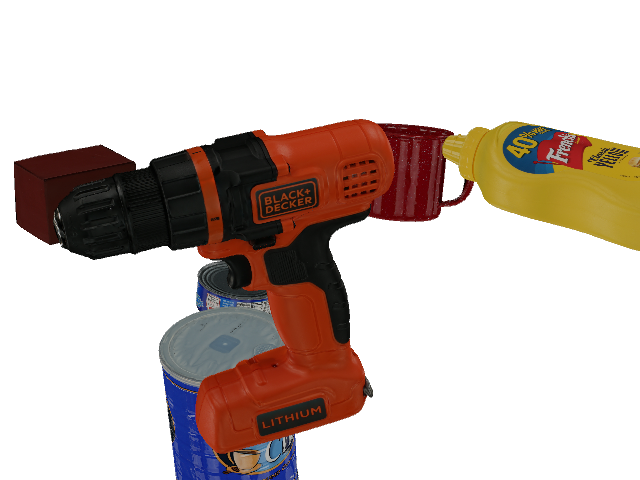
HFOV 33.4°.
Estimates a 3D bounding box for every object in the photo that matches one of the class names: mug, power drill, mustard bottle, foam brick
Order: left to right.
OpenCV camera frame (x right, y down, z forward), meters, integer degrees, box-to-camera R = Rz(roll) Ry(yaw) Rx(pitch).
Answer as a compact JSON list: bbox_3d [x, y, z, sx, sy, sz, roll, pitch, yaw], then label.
[{"bbox_3d":[-0.186,-0.036,0.811,0.078,0.053,0.051,-17,31,-36],"label":"foam brick"},{"bbox_3d":[-0.044,0.030,0.602,0.184,0.188,0.057,-13,35,-13],"label":"power drill"},{"bbox_3d":[0.087,-0.063,0.998,0.117,0.081,0.093,8,12,18],"label":"mug"},{"bbox_3d":[0.175,-0.046,0.768,0.192,0.058,0.096,18,37,32],"label":"mustard bottle"}]

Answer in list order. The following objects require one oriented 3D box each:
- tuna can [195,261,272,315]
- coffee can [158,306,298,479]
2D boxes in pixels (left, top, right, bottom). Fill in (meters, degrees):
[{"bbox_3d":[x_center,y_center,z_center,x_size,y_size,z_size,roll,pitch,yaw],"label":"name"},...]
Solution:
[{"bbox_3d":[-0.081,0.053,1.064,0.086,0.034,0.086,7,22,-3],"label":"tuna can"},{"bbox_3d":[-0.072,0.139,0.858,0.103,0.140,0.103,-2,29,1],"label":"coffee can"}]
